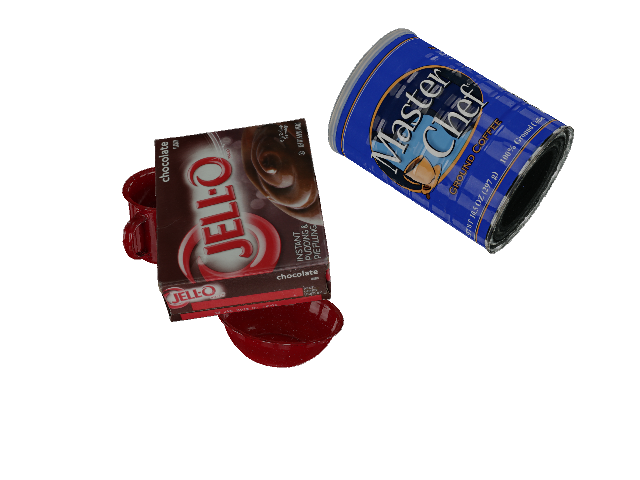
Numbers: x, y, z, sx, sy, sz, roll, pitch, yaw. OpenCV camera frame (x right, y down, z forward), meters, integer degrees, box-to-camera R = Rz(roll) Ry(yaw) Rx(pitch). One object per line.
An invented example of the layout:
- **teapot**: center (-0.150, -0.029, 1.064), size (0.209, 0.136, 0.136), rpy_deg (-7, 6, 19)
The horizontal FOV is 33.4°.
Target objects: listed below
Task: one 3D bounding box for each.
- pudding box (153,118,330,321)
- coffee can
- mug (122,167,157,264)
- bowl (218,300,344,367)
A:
- **pudding box**: center (-0.045, -0.013, 0.594), size (0.090, 0.113, 0.039), rpy_deg (-8, -42, -2)
- **coffee can**: center (0.091, -0.071, 0.753), size (0.140, 0.103, 0.102), rpy_deg (35, 13, 19)
- **mug**: center (-0.179, -0.020, 1.195), size (0.093, 0.081, 0.117), rpy_deg (18, 38, 22)
- **bowl**: center (-0.053, 0.115, 1.357), size (0.162, 0.055, 0.162), rpy_deg (5, 23, -2)
